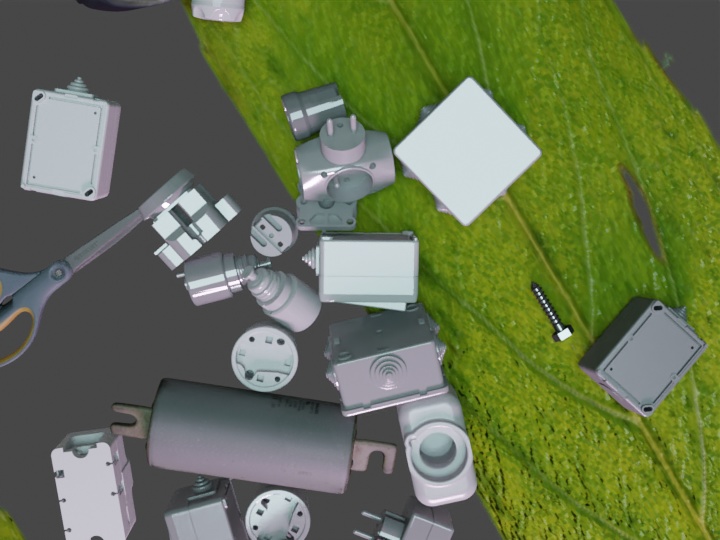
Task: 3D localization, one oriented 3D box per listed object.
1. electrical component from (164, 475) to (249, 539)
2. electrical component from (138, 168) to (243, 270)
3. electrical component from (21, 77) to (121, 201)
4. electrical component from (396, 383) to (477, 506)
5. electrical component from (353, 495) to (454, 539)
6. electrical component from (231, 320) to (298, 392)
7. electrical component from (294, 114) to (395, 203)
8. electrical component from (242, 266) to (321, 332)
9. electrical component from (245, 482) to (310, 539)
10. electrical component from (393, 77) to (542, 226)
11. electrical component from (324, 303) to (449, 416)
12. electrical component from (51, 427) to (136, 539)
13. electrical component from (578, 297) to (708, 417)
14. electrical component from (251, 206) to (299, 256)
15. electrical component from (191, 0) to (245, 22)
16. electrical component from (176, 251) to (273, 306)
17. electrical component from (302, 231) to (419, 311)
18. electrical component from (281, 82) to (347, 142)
[{"bbox_3d":[-0.134,0.224,0.926,0.061,0.061,0.096,-15,98,1],"label":"electrical component"},{"bbox_3d":[-0.146,-0.047,0.892,0.078,0.058,0.057,-41,99,5],"label":"electrical component"},{"bbox_3d":[-0.234,-0.109,0.880,0.062,0.061,0.096,10,97,-2],"label":"electrical component"},{"bbox_3d":[0.065,0.149,0.920,0.054,0.059,0.095,-12,98,1],"label":"electrical component"},{"bbox_3d":[0.033,0.232,0.937,0.077,0.047,0.065,22,97,-4],"label":"electrical component"},{"bbox_3d":[-0.079,0.071,0.913,0.055,0.047,0.055,0,98,-1],"label":"electrical component"},{"bbox_3d":[-0.013,-0.097,0.876,0.077,0.079,0.044,-11,54,-5],"label":"electrical component"},{"bbox_3d":[-0.067,0.020,0.897,0.040,0.040,0.078,-49,127,5],"label":"electrical component"},{"bbox_3d":[-0.070,0.209,0.932,0.055,0.047,0.055,0,98,-1],"label":"electrical component"},{"bbox_3d":[0.087,-0.098,0.892,0.100,0.048,0.099,-44,96,5],"label":"electrical component"},{"bbox_3d":[0.021,0.071,0.890,0.100,0.099,0.048,-14,111,1],"label":"electrical component"},{"bbox_3d":[-0.226,0.185,0.922,0.050,0.055,0.089,-8,98,0],"label":"electrical component"},{"bbox_3d":[0.242,0.067,0.914,0.062,0.061,0.096,41,87,-6],"label":"electrical component"},{"bbox_3d":[-0.072,-0.031,0.900,0.040,0.046,0.040,0,99,0],"label":"electrical component"},{"bbox_3d":[-0.114,-0.233,0.872,0.043,0.043,0.062,6,103,-2],"label":"electrical component"},{"bbox_3d":[-0.113,0.004,0.907,0.078,0.040,0.040,-14,98,1],"label":"electrical component"},{"bbox_3d":[0.000,0.000,0.897,0.096,0.061,0.061,1,98,-1],"label":"electrical component"},{"bbox_3d":[-0.038,-0.132,0.891,0.046,0.040,0.040,-19,98,-4],"label":"electrical component"}]
